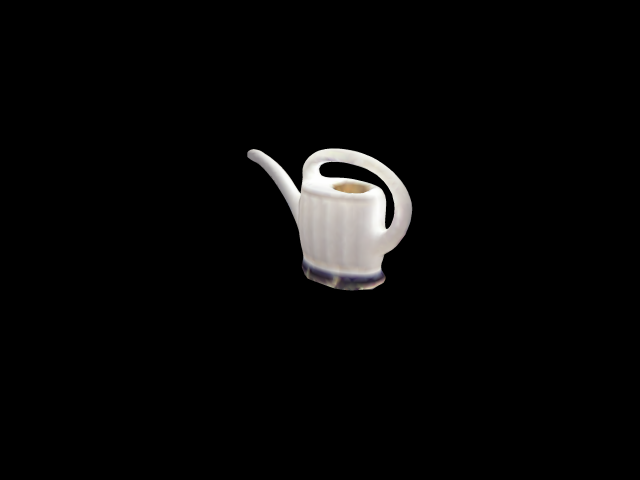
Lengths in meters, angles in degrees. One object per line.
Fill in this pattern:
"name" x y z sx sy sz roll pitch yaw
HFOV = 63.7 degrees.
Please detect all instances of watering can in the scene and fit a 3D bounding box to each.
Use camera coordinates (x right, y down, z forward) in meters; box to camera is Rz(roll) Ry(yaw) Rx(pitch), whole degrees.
"watering can" 0.003 -0.043 0.850 0.349 0.221 0.105 16 22 42
